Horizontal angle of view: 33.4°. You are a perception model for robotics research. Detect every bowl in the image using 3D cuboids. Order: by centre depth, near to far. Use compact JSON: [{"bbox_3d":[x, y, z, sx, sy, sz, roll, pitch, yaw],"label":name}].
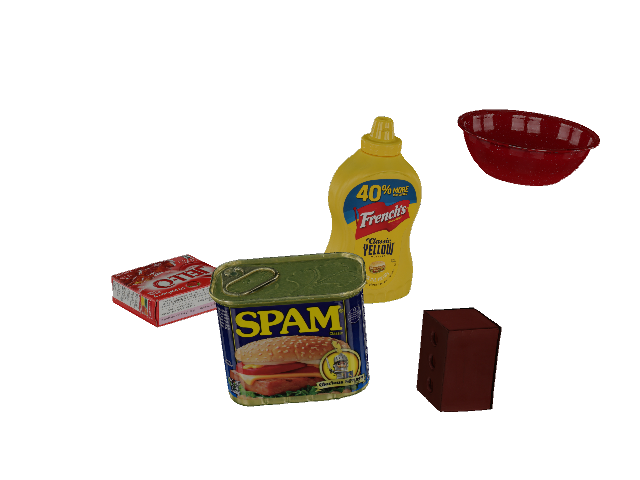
[{"bbox_3d":[0.234,-0.103,1.223,0.162,0.055,0.162,5,22,-2],"label":"bowl"}]

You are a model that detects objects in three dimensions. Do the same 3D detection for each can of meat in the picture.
[{"bbox_3d":[-0.018,0.060,0.710,0.102,0.084,0.057,-4,27,2],"label":"can of meat"}]

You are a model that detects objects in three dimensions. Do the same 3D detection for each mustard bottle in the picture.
[{"bbox_3d":[0.054,-0.032,1.089,0.096,0.192,0.058,-2,22,-18],"label":"mustard bottle"}]

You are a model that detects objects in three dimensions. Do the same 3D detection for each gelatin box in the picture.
[{"bbox_3d":[-0.132,0.043,0.964,0.089,0.030,0.073,-16,27,-39],"label":"gelatin box"}]

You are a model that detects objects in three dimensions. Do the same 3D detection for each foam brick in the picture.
[{"bbox_3d":[0.119,0.103,0.925,0.051,0.078,0.053,-3,17,-20],"label":"foam brick"}]
